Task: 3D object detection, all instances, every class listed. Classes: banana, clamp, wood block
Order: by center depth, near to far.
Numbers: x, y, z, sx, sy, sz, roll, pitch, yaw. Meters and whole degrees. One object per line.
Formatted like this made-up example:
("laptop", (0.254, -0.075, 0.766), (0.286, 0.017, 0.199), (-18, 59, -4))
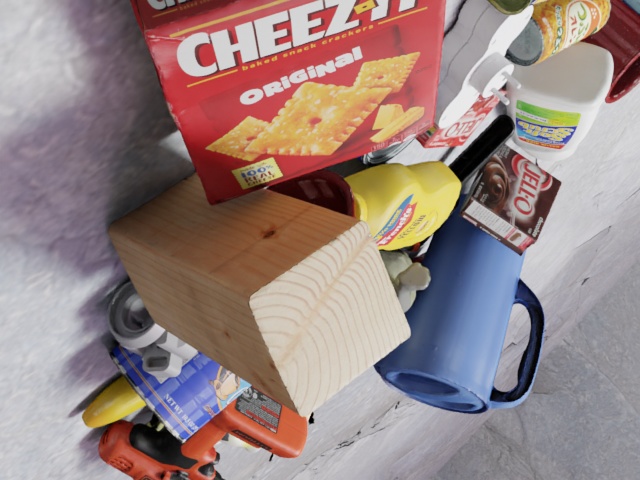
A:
("wood block", (-0.048, 0.025, 0.706), (0.090, 0.206, 0.090), (-34, 118, -22))
("banana", (-0.138, 0.126, 1.024), (0.197, 0.037, 0.070), (-22, 153, -46))
("clamp", (0.129, -0.051, 1.162), (0.164, 0.036, 0.210), (-29, 160, -16))

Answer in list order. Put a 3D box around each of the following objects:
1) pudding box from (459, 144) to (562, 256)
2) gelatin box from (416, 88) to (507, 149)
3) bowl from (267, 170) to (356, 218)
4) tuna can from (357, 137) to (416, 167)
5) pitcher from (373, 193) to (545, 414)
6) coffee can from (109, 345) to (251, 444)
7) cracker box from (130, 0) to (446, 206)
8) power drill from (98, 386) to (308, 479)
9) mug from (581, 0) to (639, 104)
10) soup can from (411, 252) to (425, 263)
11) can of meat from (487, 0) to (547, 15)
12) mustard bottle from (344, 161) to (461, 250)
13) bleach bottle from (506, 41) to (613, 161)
("pudding box", (0.217, -0.049, 1.216), (0.113, 0.090, 0.039), (-58, -179, -39))
("gelatin box", (0.133, -0.124, 1.028), (0.073, 0.030, 0.089), (-51, 159, 25))
("bowl", (-0.024, 0.023, 0.836), (0.162, 0.162, 0.055), (-43, 123, 2))
("tuna can", (0.058, -0.104, 0.916), (0.086, 0.034, 0.086), (-37, 161, -16))
("pitcher", (0.175, 0.075, 1.246), (0.145, 0.149, 0.242), (-9, -126, 55))
("coffee can", (-0.097, 0.092, 0.928), (0.140, 0.103, 0.103), (-39, 161, -8))
("cracker box", (-0.013, -0.111, 0.623), (0.164, 0.072, 0.214), (-19, 160, -4))
("power drill", (-0.099, 0.211, 1.048), (0.188, 0.184, 0.057), (-37, -149, 35))
("mug", (0.304, -0.199, 1.126), (0.093, 0.081, 0.117), (-39, 161, -10))
("soup can", (0.115, 0.060, 1.341), (0.102, 0.068, 0.069), (-21, 152, -46))
("can of meat", (0.180, -0.234, 0.841), (0.083, 0.057, 0.102), (-26, 156, -45))
("mustard bottle", (0.053, -0.028, 0.956), (0.096, 0.058, 0.191), (-45, 162, 24))
("bleach bottle", (0.251, -0.134, 1.136), (0.250, 0.103, 0.068), (50, 57, -72))
